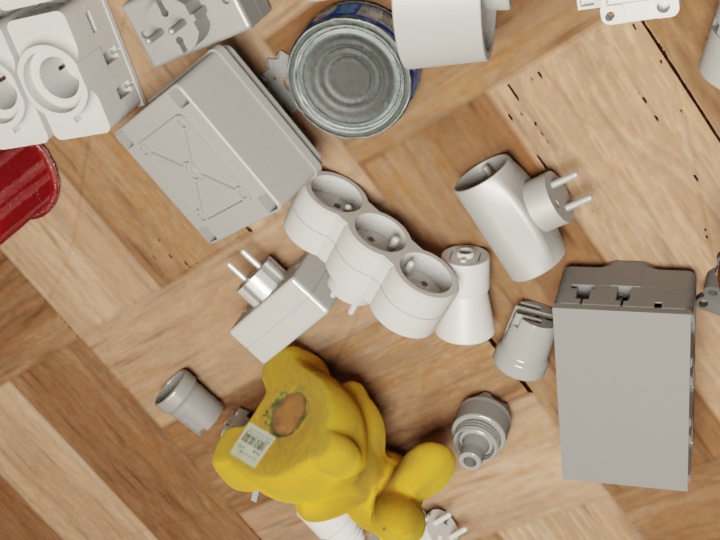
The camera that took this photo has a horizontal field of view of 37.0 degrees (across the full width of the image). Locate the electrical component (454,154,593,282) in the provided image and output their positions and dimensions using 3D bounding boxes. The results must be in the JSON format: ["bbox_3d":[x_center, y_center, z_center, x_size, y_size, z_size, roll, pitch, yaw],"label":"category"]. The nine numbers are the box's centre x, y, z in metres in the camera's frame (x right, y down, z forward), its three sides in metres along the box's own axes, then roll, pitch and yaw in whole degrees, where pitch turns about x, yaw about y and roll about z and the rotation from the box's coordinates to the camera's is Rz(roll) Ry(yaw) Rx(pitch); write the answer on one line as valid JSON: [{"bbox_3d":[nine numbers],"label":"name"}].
[{"bbox_3d":[0.116,-0.041,0.717,0.079,0.044,0.077,-24,110,32],"label":"electrical component"}]

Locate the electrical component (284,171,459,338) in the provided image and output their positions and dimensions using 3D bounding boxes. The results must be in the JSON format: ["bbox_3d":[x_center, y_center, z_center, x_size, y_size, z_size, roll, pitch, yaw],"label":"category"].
[{"bbox_3d":[0.000,0.000,0.763,0.138,0.052,0.073,42,129,18],"label":"electrical component"}]

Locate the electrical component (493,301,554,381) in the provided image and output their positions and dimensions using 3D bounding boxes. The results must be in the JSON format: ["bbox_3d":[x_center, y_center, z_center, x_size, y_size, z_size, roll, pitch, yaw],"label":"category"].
[{"bbox_3d":[0.122,0.051,0.779,0.040,0.040,0.046,20,121,8],"label":"electrical component"}]

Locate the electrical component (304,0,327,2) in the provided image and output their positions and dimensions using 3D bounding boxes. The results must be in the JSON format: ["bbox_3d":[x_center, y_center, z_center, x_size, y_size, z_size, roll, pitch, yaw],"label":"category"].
[{"bbox_3d":[-0.018,-0.200,0.658,0.078,0.058,0.057,-4,117,23],"label":"electrical component"}]

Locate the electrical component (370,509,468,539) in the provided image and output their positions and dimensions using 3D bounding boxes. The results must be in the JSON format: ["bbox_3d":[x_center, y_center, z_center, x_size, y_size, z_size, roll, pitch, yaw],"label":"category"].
[{"bbox_3d":[0.058,0.228,0.912,0.066,0.047,0.077,43,126,-9],"label":"electrical component"}]

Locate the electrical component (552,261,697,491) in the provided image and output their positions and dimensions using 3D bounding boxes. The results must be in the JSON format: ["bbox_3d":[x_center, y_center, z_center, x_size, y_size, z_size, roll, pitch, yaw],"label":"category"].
[{"bbox_3d":[0.187,0.074,0.754,0.089,0.061,0.150,2,122,19],"label":"electrical component"}]

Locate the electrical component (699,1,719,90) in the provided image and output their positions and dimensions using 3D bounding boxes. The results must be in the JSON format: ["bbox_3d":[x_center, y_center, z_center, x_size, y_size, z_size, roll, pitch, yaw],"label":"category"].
[{"bbox_3d":[0.226,-0.129,0.614,0.055,0.055,0.047,19,129,9],"label":"electrical component"}]

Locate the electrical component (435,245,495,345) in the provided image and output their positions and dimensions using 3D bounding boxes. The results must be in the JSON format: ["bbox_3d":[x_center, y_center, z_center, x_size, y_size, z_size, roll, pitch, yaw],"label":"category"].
[{"bbox_3d":[0.076,0.015,0.773,0.044,0.044,0.065,7,119,17],"label":"electrical component"}]

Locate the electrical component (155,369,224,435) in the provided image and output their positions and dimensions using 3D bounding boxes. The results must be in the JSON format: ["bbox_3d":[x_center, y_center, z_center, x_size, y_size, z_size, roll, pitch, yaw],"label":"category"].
[{"bbox_3d":[-0.146,0.114,0.921,0.046,0.040,0.040,42,126,-17],"label":"electrical component"}]

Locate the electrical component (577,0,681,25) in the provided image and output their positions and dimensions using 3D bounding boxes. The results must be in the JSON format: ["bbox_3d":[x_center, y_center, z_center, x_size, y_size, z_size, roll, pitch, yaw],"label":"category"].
[{"bbox_3d":[0.159,-0.168,0.607,0.081,0.063,0.042,-4,121,22],"label":"electrical component"}]

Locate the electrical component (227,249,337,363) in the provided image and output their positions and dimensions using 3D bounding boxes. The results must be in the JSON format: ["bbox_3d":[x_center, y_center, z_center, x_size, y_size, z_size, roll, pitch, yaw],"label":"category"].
[{"bbox_3d":[-0.068,0.015,0.822,0.076,0.047,0.083,44,126,-10],"label":"electrical component"}]

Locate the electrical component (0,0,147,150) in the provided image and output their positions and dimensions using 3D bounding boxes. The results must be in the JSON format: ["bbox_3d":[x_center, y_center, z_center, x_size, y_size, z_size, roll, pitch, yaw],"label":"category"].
[{"bbox_3d":[-0.240,-0.183,0.751,0.105,0.060,0.186,-5,119,24],"label":"electrical component"}]

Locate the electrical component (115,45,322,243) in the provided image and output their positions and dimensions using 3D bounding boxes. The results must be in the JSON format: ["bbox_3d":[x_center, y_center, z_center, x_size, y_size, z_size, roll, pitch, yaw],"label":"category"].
[{"bbox_3d":[-0.099,-0.084,0.744,0.108,0.056,0.109,50,146,-14],"label":"electrical component"}]

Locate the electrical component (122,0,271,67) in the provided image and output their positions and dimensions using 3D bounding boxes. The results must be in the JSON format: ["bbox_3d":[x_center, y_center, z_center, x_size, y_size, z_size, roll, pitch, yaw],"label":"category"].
[{"bbox_3d":[-0.115,-0.165,0.705,0.083,0.075,0.047,-15,115,28],"label":"electrical component"}]

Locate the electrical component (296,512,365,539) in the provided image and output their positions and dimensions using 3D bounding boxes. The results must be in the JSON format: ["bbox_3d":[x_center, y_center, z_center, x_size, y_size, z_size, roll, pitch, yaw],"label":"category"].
[{"bbox_3d":[-0.021,0.220,0.941,0.040,0.040,0.078,-32,106,34],"label":"electrical component"}]

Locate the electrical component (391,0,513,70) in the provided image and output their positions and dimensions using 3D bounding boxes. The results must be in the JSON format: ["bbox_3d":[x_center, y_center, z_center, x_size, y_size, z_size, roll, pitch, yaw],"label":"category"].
[{"bbox_3d":[0.057,-0.170,0.620,0.060,0.108,0.108,2,122,12],"label":"electrical component"}]

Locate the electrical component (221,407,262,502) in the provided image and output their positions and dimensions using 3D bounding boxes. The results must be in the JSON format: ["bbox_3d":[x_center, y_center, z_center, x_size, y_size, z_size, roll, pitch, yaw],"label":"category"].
[{"bbox_3d":[-0.088,0.153,0.923,0.064,0.042,0.081,22,126,8],"label":"electrical component"}]

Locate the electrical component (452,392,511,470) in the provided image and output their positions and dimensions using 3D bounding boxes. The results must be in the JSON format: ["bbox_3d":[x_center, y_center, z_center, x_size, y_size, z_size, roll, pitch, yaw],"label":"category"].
[{"bbox_3d":[0.091,0.127,0.824,0.043,0.062,0.043,10,124,15],"label":"electrical component"}]
